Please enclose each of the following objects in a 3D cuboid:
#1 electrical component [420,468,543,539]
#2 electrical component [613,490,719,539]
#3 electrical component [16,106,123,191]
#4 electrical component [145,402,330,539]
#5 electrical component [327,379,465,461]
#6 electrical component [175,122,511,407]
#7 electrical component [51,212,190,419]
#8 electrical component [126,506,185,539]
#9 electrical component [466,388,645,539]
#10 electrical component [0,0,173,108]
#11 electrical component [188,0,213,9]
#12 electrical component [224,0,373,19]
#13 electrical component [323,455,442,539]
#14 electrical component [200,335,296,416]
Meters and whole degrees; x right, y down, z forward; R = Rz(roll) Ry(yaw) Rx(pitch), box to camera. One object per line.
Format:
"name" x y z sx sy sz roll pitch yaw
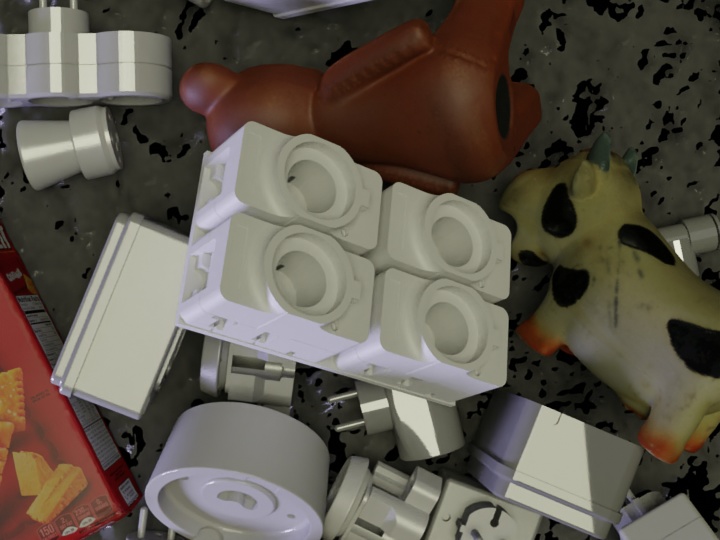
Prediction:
"electrical component" 0.077 0.163 0.672 0.066 0.077 0.047 20 89 -3
"electrical component" 0.187 0.167 0.684 0.047 0.083 0.075 -30 53 -2
"electrical component" -0.181 -0.077 0.673 0.055 0.045 0.045 -12 91 -3
"electrical component" -0.070 0.122 0.653 0.108 0.108 0.060 14 51 -3
"electrical component" 0.020 0.082 0.684 0.079 0.044 0.077 -14 91 -3
"electrical component" 0.000 0.000 0.612 0.186 0.060 0.105 19 63 -29
"electrical component" -0.131 0.024 0.645 0.056 0.109 0.108 22 89 -5
"electrical component" -0.131 0.189 0.678 0.077 0.044 0.079 7 90 -3
"electrical component" 0.114 0.115 0.656 0.078 0.113 0.057 23 86 -3
"electrical component" -0.187 -0.141 0.668 0.138 0.052 0.073 -1 91 -2
"electrical component" -0.122 -0.197 0.678 0.065 0.044 0.044 20 89 2
"electrical component" -0.029 -0.214 0.645 0.056 0.109 0.108 5 90 -39
"electrical component" 0.008 0.152 0.676 0.057 0.058 0.078 27 110 -2
"electrical component" -0.068 0.054 0.673 0.057 0.058 0.078 7 102 -2
